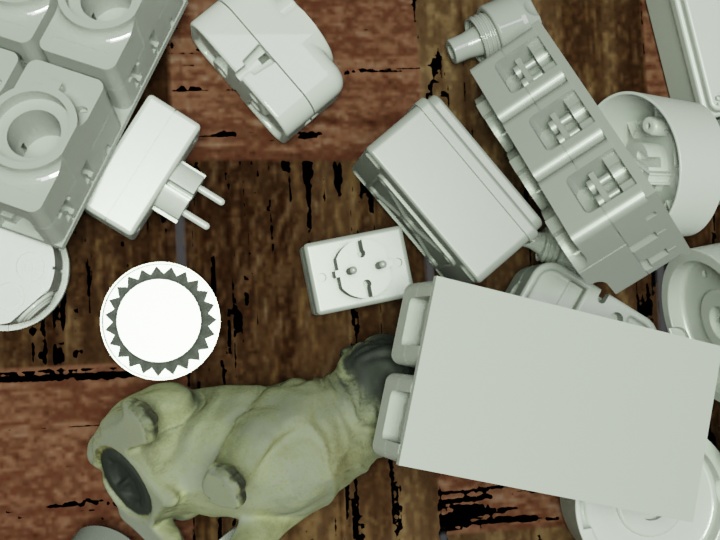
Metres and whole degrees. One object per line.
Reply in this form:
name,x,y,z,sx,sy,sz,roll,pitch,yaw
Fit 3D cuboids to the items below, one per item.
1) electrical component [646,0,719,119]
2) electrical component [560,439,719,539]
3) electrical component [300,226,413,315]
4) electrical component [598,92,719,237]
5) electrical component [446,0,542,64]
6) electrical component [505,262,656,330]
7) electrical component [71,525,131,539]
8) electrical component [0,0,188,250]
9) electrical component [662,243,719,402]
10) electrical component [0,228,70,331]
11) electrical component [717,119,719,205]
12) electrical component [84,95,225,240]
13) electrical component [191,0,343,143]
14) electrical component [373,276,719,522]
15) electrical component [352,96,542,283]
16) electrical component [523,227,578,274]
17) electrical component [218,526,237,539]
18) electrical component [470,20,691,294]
electrical component,0.268,-0.165,0.751,0.109,0.056,0.108,-13,88,-8
electrical component,0.186,0.151,0.719,0.108,0.060,0.108,0,86,-7
electrical component,0.000,0.000,0.695,0.066,0.077,0.047,-11,89,-8
electrical component,0.195,-0.068,0.717,0.064,0.099,0.099,1,86,-14
electrical component,0.090,-0.160,0.734,0.062,0.043,0.043,-24,90,-7
electrical component,0.141,0.038,0.720,0.095,0.059,0.053,31,83,-5
electrical component,-0.134,0.224,0.657,0.138,0.073,0.052,36,126,-4
electrical component,-0.194,-0.121,0.651,0.105,0.060,0.186,19,70,8
electrical component,0.258,0.030,0.715,0.060,0.108,0.108,-17,89,-14
electrical component,-0.226,-0.002,0.677,0.080,0.051,0.080,0,86,-8
electrical component,0.268,-0.074,0.726,0.059,0.095,0.053,-1,87,-8
electrical component,-0.125,-0.055,0.696,0.076,0.047,0.083,32,82,-7
electrical component,-0.058,-0.140,0.707,0.059,0.054,0.095,-41,93,-8
electrical component,0.110,0.077,0.639,0.186,0.060,0.105,14,83,-15
electrical component,0.052,-0.047,0.689,0.056,0.109,0.108,-41,92,-5
electrical component,0.136,-0.015,0.735,0.061,0.035,0.035,15,85,-5
electrical component,-0.069,0.202,0.692,0.044,0.044,0.065,-44,98,-8
electrical component,0.133,-0.068,0.675,0.062,0.089,0.150,-33,56,14
